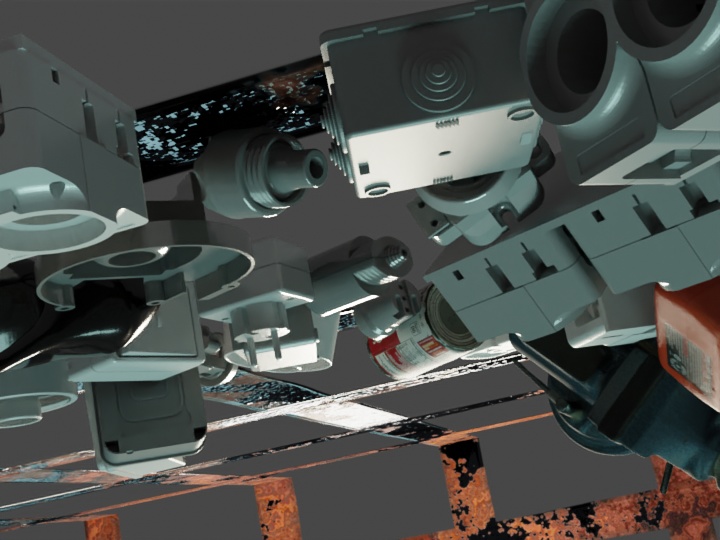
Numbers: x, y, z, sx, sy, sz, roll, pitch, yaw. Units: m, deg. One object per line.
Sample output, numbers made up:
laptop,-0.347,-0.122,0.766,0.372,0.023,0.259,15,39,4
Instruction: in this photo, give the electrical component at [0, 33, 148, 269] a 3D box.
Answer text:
electrical component,-0.176,-0.032,0.446,0.150,0.061,0.089,-15,165,14

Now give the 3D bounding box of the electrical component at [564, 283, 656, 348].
electrical component,0.221,-0.013,0.729,0.186,0.105,0.060,-6,165,-20

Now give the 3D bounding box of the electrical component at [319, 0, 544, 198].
electrical component,0.033,-0.072,0.472,0.100,0.048,0.099,-11,166,1

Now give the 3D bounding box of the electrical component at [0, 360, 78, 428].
electrical component,-0.276,0.091,0.850,0.108,0.060,0.108,-11,166,-3

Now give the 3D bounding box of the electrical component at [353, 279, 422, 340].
electrical component,0.023,0.032,0.892,0.040,0.040,0.046,2,155,-41

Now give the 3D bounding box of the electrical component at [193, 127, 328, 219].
electrical component,-0.044,-0.046,0.505,0.062,0.043,0.043,0,175,38

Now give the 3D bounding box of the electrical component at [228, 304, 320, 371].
electrical component,-0.065,0.038,0.800,0.061,0.061,0.096,-10,166,-4

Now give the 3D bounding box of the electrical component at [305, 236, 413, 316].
electrical component,0.000,0.000,0.739,0.081,0.043,0.043,-22,162,38

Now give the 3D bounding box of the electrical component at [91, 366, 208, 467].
electrical component,-0.161,0.085,0.809,0.078,0.113,0.057,-7,162,-16

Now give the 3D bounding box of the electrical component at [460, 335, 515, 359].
electrical component,0.130,0.039,0.956,0.054,0.059,0.095,4,159,-46

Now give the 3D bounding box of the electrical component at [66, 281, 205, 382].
electrical component,-0.150,0.041,0.746,0.061,0.061,0.096,-23,162,39

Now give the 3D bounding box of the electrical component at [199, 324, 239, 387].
electrical component,-0.137,0.074,0.923,0.066,0.048,0.055,-19,157,29

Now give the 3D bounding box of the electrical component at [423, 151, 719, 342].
electrical component,0.138,-0.030,0.586,0.186,0.060,0.105,-25,-162,44

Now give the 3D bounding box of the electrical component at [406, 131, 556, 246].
electrical component,0.058,-0.050,0.552,0.078,0.058,0.057,-37,157,8

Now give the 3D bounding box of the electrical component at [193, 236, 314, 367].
electrical component,-0.069,0.025,0.718,0.066,0.076,0.047,-17,165,22

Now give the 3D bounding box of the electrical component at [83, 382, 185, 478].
electrical component,-0.193,0.118,0.922,0.056,0.108,0.108,-13,166,-2

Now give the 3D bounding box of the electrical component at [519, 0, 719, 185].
electrical component,0.124,-0.096,0.363,0.062,0.089,0.150,-3,164,-29

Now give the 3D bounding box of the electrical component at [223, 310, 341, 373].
electrical component,-0.065,0.051,0.897,0.099,0.064,0.099,3,164,1
